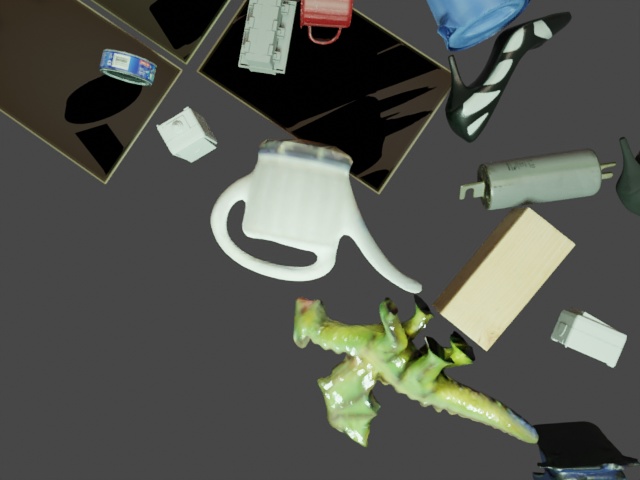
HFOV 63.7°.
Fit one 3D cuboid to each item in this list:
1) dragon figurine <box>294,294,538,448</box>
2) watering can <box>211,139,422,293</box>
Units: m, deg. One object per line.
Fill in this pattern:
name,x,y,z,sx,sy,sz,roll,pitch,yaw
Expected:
dragon figurine,0.117,0.231,0.822,0.411,0.123,0.240,47,109,5
watering can,0.002,-0.041,0.815,0.348,0.104,0.225,11,89,5
